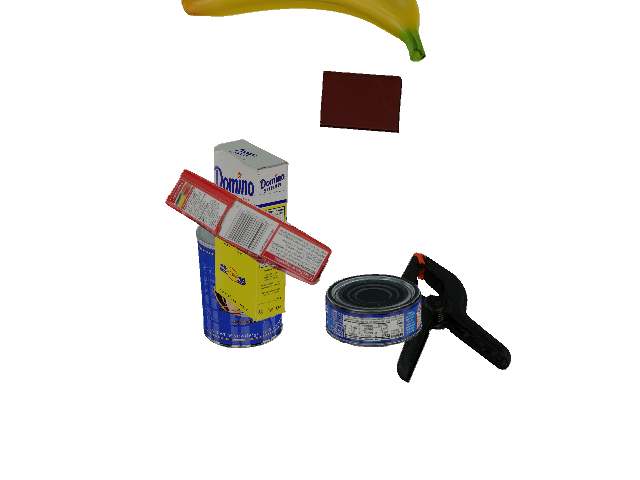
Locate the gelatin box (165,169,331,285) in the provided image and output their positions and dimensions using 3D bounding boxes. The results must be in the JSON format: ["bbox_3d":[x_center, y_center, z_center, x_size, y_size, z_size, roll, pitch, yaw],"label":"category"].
[{"bbox_3d":[-0.046,-0.008,0.696,0.089,0.030,0.073,29,1,-38],"label":"gelatin box"}]

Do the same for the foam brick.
[{"bbox_3d":[0.039,-0.134,1.032,0.078,0.051,0.053,5,13,2],"label":"foam brick"}]

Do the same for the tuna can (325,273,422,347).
[{"bbox_3d":[0.047,0.060,0.938,0.086,0.034,0.086,-2,21,1],"label":"tuna can"}]

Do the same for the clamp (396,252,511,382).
[{"bbox_3d":[0.136,0.082,1.152,0.120,0.171,0.039,4,-44,-7],"label":"clamp"}]

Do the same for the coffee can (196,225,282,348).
[{"bbox_3d":[-0.100,0.049,1.340,0.103,0.140,0.103,-1,25,0],"label":"coffee can"}]

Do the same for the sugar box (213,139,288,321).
[{"bbox_3d":[-0.077,-0.012,1.152,0.048,0.176,0.093,-17,29,-31],"label":"sugar box"}]

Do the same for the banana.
[{"bbox_3d":[-0.007,-0.185,0.809,0.198,0.069,0.037,13,-39,18],"label":"banana"}]
